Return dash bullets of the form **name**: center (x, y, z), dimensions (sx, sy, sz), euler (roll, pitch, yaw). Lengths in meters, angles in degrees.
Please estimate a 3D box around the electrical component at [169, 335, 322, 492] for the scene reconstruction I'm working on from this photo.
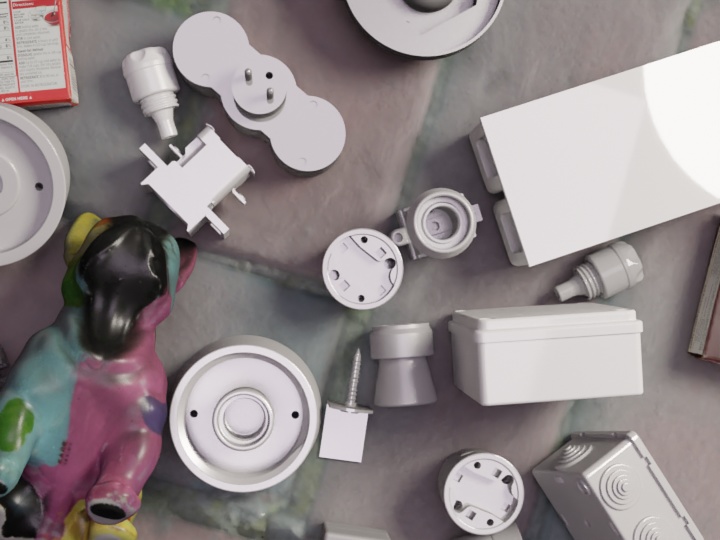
- **electrical component**: center (-0.079, 0.099, 0.732), dimensions (0.108, 0.060, 0.108), euler (0, 88, -5)

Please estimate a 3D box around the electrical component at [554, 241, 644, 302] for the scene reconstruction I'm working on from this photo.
- **electrical component**: center (0.169, 0.005, 0.768), dimensions (0.061, 0.035, 0.035), euler (-24, 90, -2)

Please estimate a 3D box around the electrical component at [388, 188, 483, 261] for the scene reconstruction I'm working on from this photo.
- **electrical component**: center (0.054, -0.031, 0.749), dimensions (0.066, 0.055, 0.048), euler (-17, 90, -5)

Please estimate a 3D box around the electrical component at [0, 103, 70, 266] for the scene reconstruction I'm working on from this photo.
- **electrical component**: center (-0.247, -0.061, 0.719), dimensions (0.108, 0.060, 0.108), euler (-1, 105, -5)

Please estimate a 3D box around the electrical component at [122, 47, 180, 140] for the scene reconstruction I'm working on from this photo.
- **electrical component**: center (-0.141, -0.121, 0.746), dimensions (0.035, 0.035, 0.061), euler (-17, 92, -5)

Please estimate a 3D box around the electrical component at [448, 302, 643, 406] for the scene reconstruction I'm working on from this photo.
- **electrical component**: center (0.122, 0.055, 0.726), dimensions (0.109, 0.109, 0.056), euler (-3, 91, -5)

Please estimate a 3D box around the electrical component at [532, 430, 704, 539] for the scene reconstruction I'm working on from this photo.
- **electrical component**: center (0.172, 0.159, 0.733), dimensions (0.048, 0.100, 0.099), euler (-33, 91, -17)

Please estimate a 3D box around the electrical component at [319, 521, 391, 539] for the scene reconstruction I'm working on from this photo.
- **electrical component**: center (-0.006, 0.212, 0.727), dimensions (0.047, 0.077, 0.065), euler (9, 88, -4)

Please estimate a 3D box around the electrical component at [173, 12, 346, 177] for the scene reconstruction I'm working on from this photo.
- **electrical component**: center (-0.069, -0.121, 0.732), dimensions (0.138, 0.074, 0.052), euler (41, 86, -2)

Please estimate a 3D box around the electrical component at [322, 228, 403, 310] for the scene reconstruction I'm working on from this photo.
- **electrical component**: center (0.000, 0.000, 0.748), dimensions (0.055, 0.047, 0.055), euler (0, 88, -5)

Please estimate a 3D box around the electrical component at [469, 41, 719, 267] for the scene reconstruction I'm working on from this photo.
- **electrical component**: center (0.183, -0.080, 0.758), dimensions (0.186, 0.060, 0.105), euler (-18, 90, -5)

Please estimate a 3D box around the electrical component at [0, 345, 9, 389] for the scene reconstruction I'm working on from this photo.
- **electrical component**: center (-0.266, 0.078, 0.719), dimensions (0.058, 0.057, 0.078), euler (-19, 90, -5)

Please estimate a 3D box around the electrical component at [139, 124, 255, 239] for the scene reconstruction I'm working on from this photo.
- **electrical component**: center (-0.111, -0.062, 0.744), dimensions (0.081, 0.042, 0.064), euler (45, 82, -3)

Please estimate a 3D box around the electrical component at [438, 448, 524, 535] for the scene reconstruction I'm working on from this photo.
- **electrical component**: center (0.082, 0.152, 0.750), dimensions (0.055, 0.047, 0.055), euler (0, 88, -5)

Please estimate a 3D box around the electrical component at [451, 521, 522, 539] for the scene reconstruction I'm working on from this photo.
- **electrical component**: center (0.091, 0.207, 0.747), dimensions (0.047, 0.055, 0.055), euler (-12, 89, -2)

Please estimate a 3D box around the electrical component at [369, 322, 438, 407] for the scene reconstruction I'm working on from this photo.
- **electrical component**: center (0.030, 0.065, 0.750), dimensions (0.045, 0.045, 0.055), euler (-4, 88, -5)
